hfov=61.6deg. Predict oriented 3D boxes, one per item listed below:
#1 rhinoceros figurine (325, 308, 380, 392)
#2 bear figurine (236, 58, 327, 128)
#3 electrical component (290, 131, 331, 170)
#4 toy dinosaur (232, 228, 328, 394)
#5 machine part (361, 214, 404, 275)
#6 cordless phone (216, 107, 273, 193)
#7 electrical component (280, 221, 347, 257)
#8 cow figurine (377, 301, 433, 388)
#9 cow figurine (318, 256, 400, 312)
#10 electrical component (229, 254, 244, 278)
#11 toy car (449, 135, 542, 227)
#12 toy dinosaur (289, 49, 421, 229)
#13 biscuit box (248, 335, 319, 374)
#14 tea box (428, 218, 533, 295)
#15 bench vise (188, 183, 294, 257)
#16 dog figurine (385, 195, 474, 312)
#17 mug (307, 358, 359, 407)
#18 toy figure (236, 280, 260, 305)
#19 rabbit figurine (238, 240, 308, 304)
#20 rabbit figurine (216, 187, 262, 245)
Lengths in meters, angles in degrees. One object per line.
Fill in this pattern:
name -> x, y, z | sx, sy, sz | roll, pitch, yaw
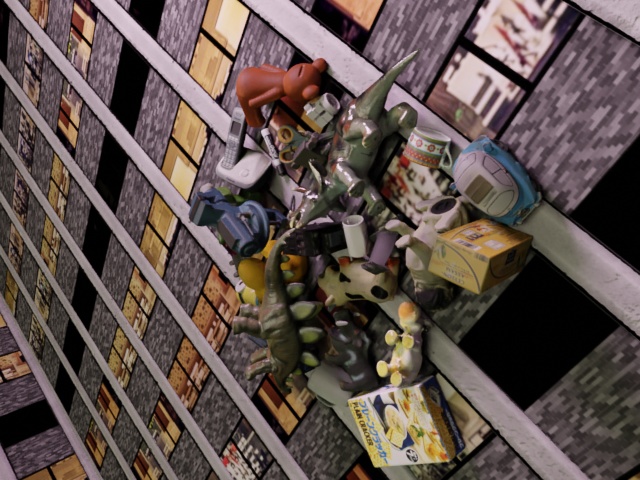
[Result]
rhinoceros figurine -> 0.071, 0.246, 1.194 | 0.112, 0.073, 0.190 | -22, 88, 43
bear figurine -> -0.077, -0.325, 1.169 | 0.196, 0.131, 0.120 | 2, 67, 14
electrical component -> -0.024, -0.193, 1.171 | 0.102, 0.078, 0.045 | 127, 153, -49
toy dinosaur -> -0.087, 0.182, 1.193 | 0.199, 0.105, 0.470 | -4, 123, 6
machine part -> 0.122, 0.010, 1.052 | 0.084, 0.139, 0.039 | -26, 119, 41
cordless phone -> -0.172, -0.218, 1.294 | 0.147, 0.088, 0.184 | 28, 115, 36
electrical component -> -0.002, -0.004, 1.167 | 0.134, 0.115, 0.058 | 1, 105, 44
cow figurine -> 0.182, 0.206, 1.079 | 0.068, 0.098, 0.167 | 21, 97, 45
cow figurine -> 0.077, 0.093, 1.145 | 0.195, 0.085, 0.127 | 4, 100, 40
electrical component -> -0.210, 0.067, 1.447 | 0.094, 0.021, 0.063 | -25, 84, 43
toy car -> 0.277, -0.091, 0.888 | 0.162, 0.103, 0.109 | 54, 132, 21
toy dinosaur -> 0.071, -0.189, 1.051 | 0.192, 0.131, 0.404 | 44, 118, 43
biscuit box -> -0.096, 0.264, 1.368 | 0.203, 0.059, 0.062 | 27, 118, 36
tea box -> 0.266, 0.022, 0.882 | 0.098, 0.169, 0.068 | 28, 118, 37
bench vise -> -0.170, -0.049, 1.227 | 0.224, 0.240, 0.128 | 37, 119, 37
dog figurine -> 0.231, 0.028, 0.991 | 0.172, 0.121, 0.190 | -25, 118, 16
mug -> 0.032, 0.349, 1.258 | 0.107, 0.081, 0.109 | 28, 115, 26
toy figure -> -0.144, 0.149, 1.368 | 0.180, 0.082, 0.089 | 18, 112, 36
rabbit figurine -> -0.120, 0.076, 1.262 | 0.122, 0.173, 0.162 | -3, 95, 40
rabbit figurine -> -0.225, -0.073, 1.384 | 0.170, 0.121, 0.158 | 28, 129, 56
